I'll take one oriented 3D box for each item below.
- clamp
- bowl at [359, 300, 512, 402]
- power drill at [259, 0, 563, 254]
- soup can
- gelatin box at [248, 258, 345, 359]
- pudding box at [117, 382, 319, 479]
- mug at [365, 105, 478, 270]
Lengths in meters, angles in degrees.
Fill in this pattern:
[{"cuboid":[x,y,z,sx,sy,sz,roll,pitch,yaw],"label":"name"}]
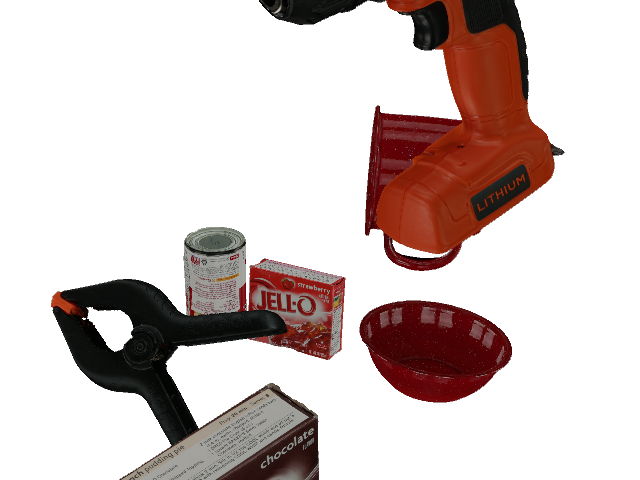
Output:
[{"cuboid":[-0.116,0.087,0.740,0.172,0.120,0.039,15,-13,21],"label":"clamp"},{"cuboid":[0.119,0.124,1.132,0.162,0.055,0.162,5,24,-3],"label":"bowl"},{"cuboid":[0.055,-0.089,0.524,0.184,0.187,0.057,-31,40,-28],"label":"power drill"},{"cuboid":[-0.115,0.044,1.169,0.068,0.102,0.068,1,25,-1],"label":"soup can"},{"cuboid":[-0.023,0.062,0.976,0.089,0.073,0.030,12,20,25],"label":"gelatin box"},{"cuboid":[-0.051,0.132,0.498,0.039,0.090,0.113,30,47,35],"label":"pudding box"},{"cuboid":[0.075,-0.035,0.753,0.081,0.117,0.093,5,-21,1],"label":"mug"}]
